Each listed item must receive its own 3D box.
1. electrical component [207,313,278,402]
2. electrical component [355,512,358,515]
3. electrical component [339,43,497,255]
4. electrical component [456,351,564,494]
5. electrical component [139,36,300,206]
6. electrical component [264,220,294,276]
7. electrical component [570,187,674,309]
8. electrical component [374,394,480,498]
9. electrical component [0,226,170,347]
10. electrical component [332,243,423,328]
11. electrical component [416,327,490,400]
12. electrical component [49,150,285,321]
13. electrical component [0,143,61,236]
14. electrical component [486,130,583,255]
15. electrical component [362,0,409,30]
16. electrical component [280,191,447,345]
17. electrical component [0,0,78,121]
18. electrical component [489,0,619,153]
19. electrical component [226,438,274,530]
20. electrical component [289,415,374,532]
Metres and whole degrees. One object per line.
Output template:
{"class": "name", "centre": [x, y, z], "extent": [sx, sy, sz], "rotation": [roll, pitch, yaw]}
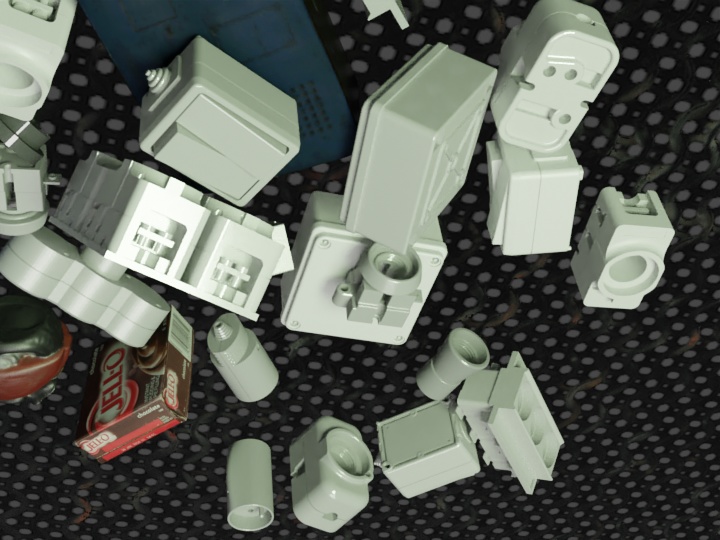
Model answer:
{"class": "electrical component", "centre": [-0.106, 0.073, 0.928], "extent": [0.043, 0.043, 0.081], "rotation": [-18, 133, 9]}
{"class": "electrical component", "centre": [-0.025, 0.229, 1.087], "extent": [0.043, 0.043, 0.062], "rotation": [-31, 131, 20]}
{"class": "electrical component", "centre": [0.041, -0.085, 0.749], "extent": [0.056, 0.108, 0.108], "rotation": [26, 133, 14]}
{"class": "electrical component", "centre": [0.140, 0.143, 1.008], "extent": [0.063, 0.078, 0.121], "rotation": [2, 141, 32]}
{"class": "electrical component", "centre": [-0.091, -0.091, 0.662], "extent": [0.096, 0.061, 0.062], "rotation": [30, 123, -31]}
{"class": "electrical component", "centre": [-0.087, -0.013, 0.831], "extent": [0.055, 0.066, 0.048], "rotation": [-15, 101, -16]}
{"class": "electrical component", "centre": [0.214, -0.014, 0.879], "extent": [0.050, 0.055, 0.089], "rotation": [4, 132, -11]}
{"class": "electrical component", "centre": [0.061, 0.174, 1.033], "extent": [0.096, 0.061, 0.061], "rotation": [-24, 132, 14]}
{"class": "electrical component", "centre": [-0.205, -0.002, 0.841], "extent": [0.138, 0.052, 0.073], "rotation": [34, 96, -33]}
{"class": "electrical component", "centre": [0.018, 0.010, 0.805], "extent": [0.066, 0.048, 0.055], "rotation": [8, 139, -15]}
{"class": "electrical component", "centre": [0.080, 0.088, 0.969], "extent": [0.044, 0.044, 0.065], "rotation": [20, 132, -24]}
{"class": "electrical component", "centre": [-0.136, -0.029, 0.739], "extent": [0.105, 0.186, 0.060], "rotation": [25, 87, -27]}
{"class": "electrical component", "centre": [-0.252, -0.059, 0.784], "extent": [0.066, 0.048, 0.055], "rotation": [1, 126, -9]}
{"class": "electrical component", "centre": [0.128, -0.065, 0.815], "extent": [0.061, 0.061, 0.096], "rotation": [-4, 134, -3]}
{"class": "electrical component", "centre": [0.020, -0.201, 0.687], "extent": [0.064, 0.042, 0.081], "rotation": [-25, 132, 14]}
{"class": "electrical component", "centre": [0.000, 0.000, 0.864], "extent": [0.109, 0.056, 0.108], "rotation": [9, 131, -15]}
{"class": "electrical component", "centre": [-0.261, -0.156, 0.661], "extent": [0.150, 0.061, 0.089], "rotation": [19, 148, -23]}
{"class": "electrical component", "centre": [0.131, -0.138, 0.749], "extent": [0.054, 0.059, 0.095], "rotation": [13, 130, -19]}
{"class": "electrical component", "centre": [-0.106, 0.218, 1.043], "extent": [0.043, 0.077, 0.079], "rotation": [-3, 134, -5]}
{"class": "electrical component", "centre": [-0.027, 0.188, 1.012], "extent": [0.054, 0.095, 0.059], "rotation": [26, 125, -28]}
